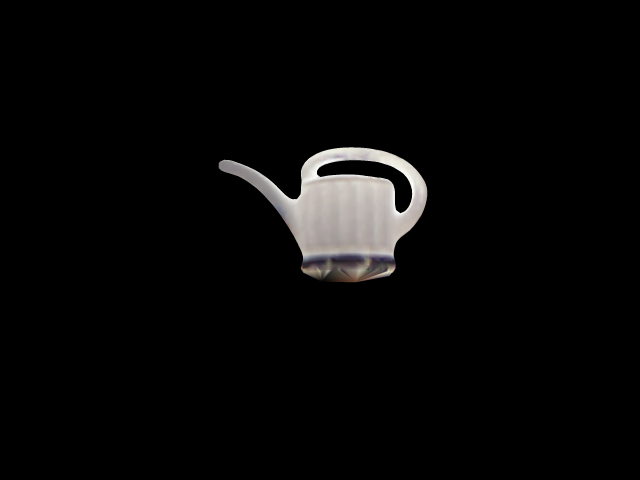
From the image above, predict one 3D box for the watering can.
[{"bbox_3d":[0.003,-0.043,0.850,0.347,0.226,0.103,-1,-11,4],"label":"watering can"}]
